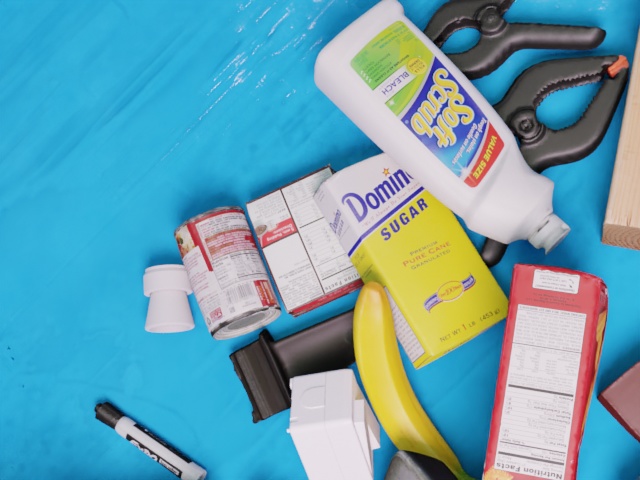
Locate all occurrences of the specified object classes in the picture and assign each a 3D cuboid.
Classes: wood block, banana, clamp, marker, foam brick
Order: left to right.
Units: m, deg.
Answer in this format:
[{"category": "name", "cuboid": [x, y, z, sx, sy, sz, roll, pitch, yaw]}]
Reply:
[{"category": "marker", "cuboid": [-0.155, 0.182, 0.960, 0.121, 0.020, 0.020, 31, 87, 17]}, {"category": "banana", "cuboid": [0.069, 0.125, 0.882, 0.070, 0.037, 0.198, -23, 100, 37]}, {"category": "clamp", "cuboid": [0.164, -0.186, 0.952, 0.171, 0.039, 0.120, -34, 65, 10]}, {"category": "clamp", "cuboid": [0.172, -0.100, 0.934, 0.210, 0.036, 0.165, -41, 73, 6]}, {"category": "foam brick", "cuboid": [0.269, 0.121, 0.857, 0.078, 0.053, 0.051, -40, 73, 3]}, {"category": "wood block", "cuboid": [0.295, -0.096, 0.877, 0.091, 0.090, 0.206, 11, 81, 16]}]

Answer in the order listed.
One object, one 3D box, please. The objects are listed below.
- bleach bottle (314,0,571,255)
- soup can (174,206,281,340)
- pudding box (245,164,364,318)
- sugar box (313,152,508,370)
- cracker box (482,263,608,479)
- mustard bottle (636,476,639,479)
[{"category": "bleach bottle", "cuboid": [0.112, -0.088, 0.895, 0.102, 0.068, 0.251, -40, 74, -17]}, {"category": "soup can", "cuboid": [-0.082, 0.029, 0.949, 0.068, 0.068, 0.102, -24, 75, 7]}, {"category": "pudding box", "cuboid": [-0.006, 0.001, 0.954, 0.090, 0.039, 0.113, -24, 76, 5]}, {"category": "sugar box", "cuboid": [0.078, 0.010, 0.907, 0.093, 0.048, 0.176, -25, 78, -25]}, {"category": "cracker box", "cuboid": [0.173, 0.138, 0.818, 0.072, 0.164, 0.213, 7, 80, 16]}, {"category": "mustard bottle", "cuboid": [0.286, 0.178, 0.818, 0.191, 0.096, 0.058, -46, 74, 1]}]
